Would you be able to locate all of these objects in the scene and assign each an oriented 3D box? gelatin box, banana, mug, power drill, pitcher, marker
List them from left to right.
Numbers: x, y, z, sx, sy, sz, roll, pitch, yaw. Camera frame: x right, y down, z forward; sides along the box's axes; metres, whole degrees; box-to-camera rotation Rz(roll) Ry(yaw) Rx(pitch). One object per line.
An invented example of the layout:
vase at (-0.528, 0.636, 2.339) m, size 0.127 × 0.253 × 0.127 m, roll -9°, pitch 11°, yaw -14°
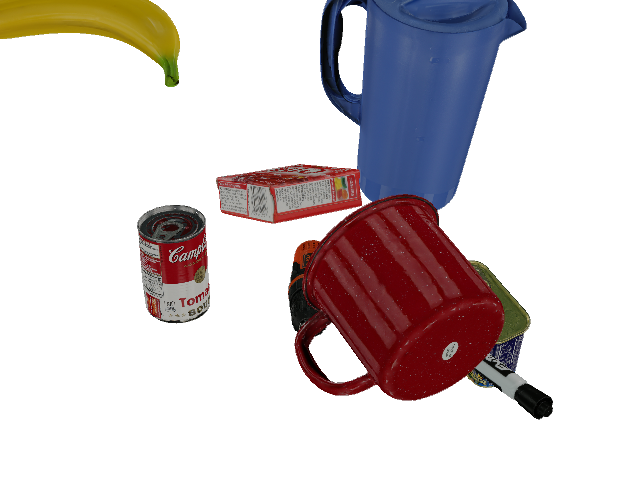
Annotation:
banana at (-0.188, -0.173, 0.849) m, size 0.198 × 0.069 × 0.037 m, roll 15°, pitch -38°, yaw 18°
gelatin box at (-0.024, -0.036, 0.771) m, size 0.073 × 0.030 × 0.089 m, roll -11°, pitch 12°, yaw -28°
power drill at (0.056, 0.051, 1.238) m, size 0.187 × 0.057 × 0.184 m, roll -2°, pitch 28°, yaw 2°
mug at (0.039, 0.042, 0.600) m, size 0.117 × 0.082 × 0.093 m, roll -35°, pitch -35°, yaw -2°
pitcher at (0.089, -0.147, 1.051) m, size 0.144 × 0.243 × 0.149 m, roll -24°, pitch 52°, yaw -27°
marker at (0.130, 0.098, 0.802) m, size 0.020 × 0.020 × 0.121 m, roll 0°, pitch 23°, yaw -34°

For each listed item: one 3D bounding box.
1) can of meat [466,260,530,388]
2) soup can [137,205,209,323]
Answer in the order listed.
can of meat at (0.157, 0.085, 1.065) m, size 0.057 × 0.084 × 0.102 m, roll -23°, pitch 52°, yaw -19°
soup can at (-0.148, 0.025, 1.085) m, size 0.068 × 0.102 × 0.068 m, roll 0°, pitch 32°, yaw 0°
